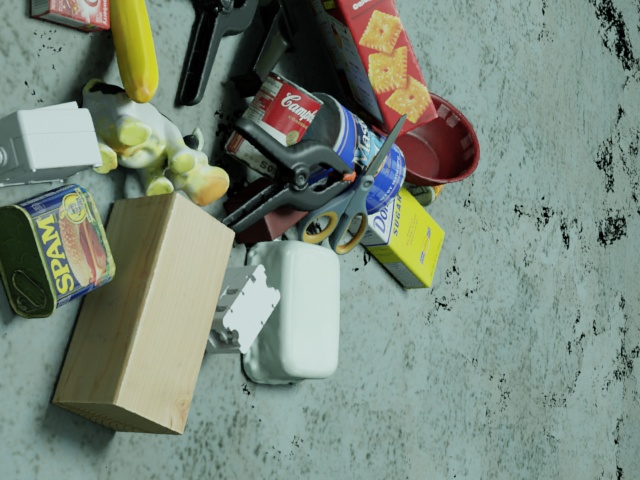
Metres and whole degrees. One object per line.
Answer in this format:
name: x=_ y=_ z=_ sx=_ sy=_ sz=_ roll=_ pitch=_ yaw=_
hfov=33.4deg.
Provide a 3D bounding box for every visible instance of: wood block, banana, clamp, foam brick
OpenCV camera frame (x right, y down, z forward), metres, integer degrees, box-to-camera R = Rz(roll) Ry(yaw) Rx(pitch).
wood block: x=-0.162 y=0.069 z=1.002 sx=0.090 sy=0.090 sz=0.206 roll=37 pitch=57 yaw=-45
banana: x=-0.181 y=-0.196 z=1.014 sx=0.069 sy=0.037 sz=0.198 roll=71 pitch=3 yaw=-63
clamp: x=-0.037 y=-0.059 z=1.134 sx=0.171 sy=0.039 sz=0.120 roll=8 pitch=106 yaw=-40
clamp: x=-0.120 y=-0.263 z=1.144 sx=0.209 sy=0.036 sz=0.164 roll=-56 pitch=136 yaw=-43
foam brick: x=-0.059 y=-0.036 z=1.188 sx=0.078 sy=0.053 sz=0.051 roll=-40 pitch=117 yaw=-47

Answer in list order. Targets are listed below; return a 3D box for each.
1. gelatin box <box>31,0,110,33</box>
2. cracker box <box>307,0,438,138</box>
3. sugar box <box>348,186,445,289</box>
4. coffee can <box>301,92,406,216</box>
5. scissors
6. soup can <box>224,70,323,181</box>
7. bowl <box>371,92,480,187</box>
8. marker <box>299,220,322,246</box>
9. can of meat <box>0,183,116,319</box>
gelatin box: x=-0.232 y=-0.246 z=0.998 sx=0.073 sy=0.030 sz=0.089 roll=6 pitch=81 yaw=-54
cracker box: x=0.053 y=-0.243 z=1.277 sx=0.072 sy=0.164 sz=0.213 roll=-26 pitch=113 yaw=-6
sugar box: x=0.098 y=-0.018 z=1.406 sx=0.176 sy=0.048 sz=0.093 roll=45 pitch=52 yaw=-42
coffee can: x=0.023 y=-0.099 z=1.266 sx=0.140 sy=0.103 sz=0.103 roll=29 pitch=63 yaw=-49
scissors: x=0.032 y=-0.060 z=1.218 sx=0.096 sy=0.016 sz=0.202 roll=-6 pitch=133 yaw=-24
soup can: x=-0.051 y=-0.124 z=1.163 sx=0.068 sy=0.069 sz=0.102 roll=27 pitch=96 yaw=-49
bowl: x=0.130 y=-0.126 z=1.419 sx=0.162 sy=0.055 sz=0.162 roll=13 pitch=52 yaw=-17
marker: x=-0.008 y=0.002 z=1.280 sx=0.020 sy=0.020 sz=0.121 roll=-38 pitch=115 yaw=-49
can of meat: x=-0.235 y=0.007 z=0.940 sx=0.083 sy=0.058 sz=0.102 roll=-31 pitch=111 yaw=-54
